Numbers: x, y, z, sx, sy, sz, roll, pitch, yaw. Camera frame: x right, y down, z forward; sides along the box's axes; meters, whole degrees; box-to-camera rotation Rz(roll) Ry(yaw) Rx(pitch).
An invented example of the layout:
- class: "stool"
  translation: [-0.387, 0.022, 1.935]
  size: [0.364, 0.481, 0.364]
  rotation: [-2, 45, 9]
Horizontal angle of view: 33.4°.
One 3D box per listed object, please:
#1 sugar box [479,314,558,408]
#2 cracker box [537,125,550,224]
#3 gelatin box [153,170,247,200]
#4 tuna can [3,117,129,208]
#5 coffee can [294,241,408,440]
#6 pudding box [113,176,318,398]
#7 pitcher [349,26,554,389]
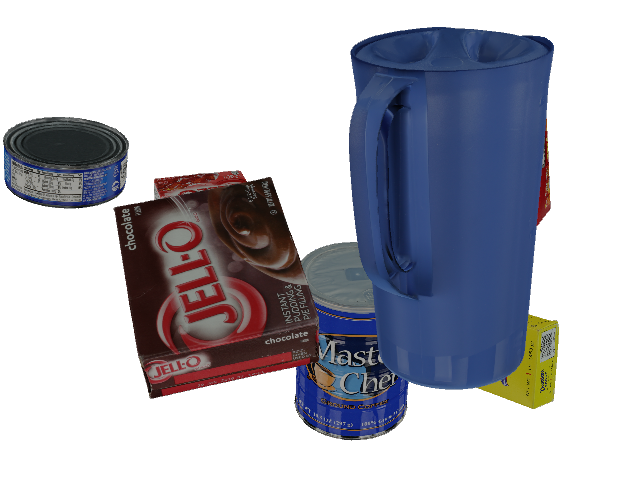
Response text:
- class: "sugar box"
  translation: [0.180, 0.116, 1.195]
  size: [0.177, 0.093, 0.048]
  rotation: [14, 18, 43]
- class: "cracker box"
  translation: [0.183, -0.077, 1.129]
  size: [0.072, 0.164, 0.213]
  rotation: [4, 22, 26]
- class: "gelatin box"
  translation: [-0.108, -0.038, 1.011]
  size: [0.089, 0.030, 0.073]
  rotation: [-7, 27, -15]
- class: "tuna can"
  translation: [-0.179, -0.055, 0.751]
  size: [0.086, 0.034, 0.086]
  rotation: [6, 28, -4]
- class: "coffee can"
  translation: [0.029, 0.087, 0.929]
  size: [0.103, 0.140, 0.103]
  rotation: [1, 31, -1]
- class: "pudding box"
  translation: [-0.057, 0.022, 0.562]
  size: [0.090, 0.039, 0.113]
  rotation: [-11, 44, -9]
- class: "pitcher"
  translation: [0.085, -0.019, 0.740]
  size: [0.149, 0.243, 0.145]
  rotation: [-6, 22, -8]
